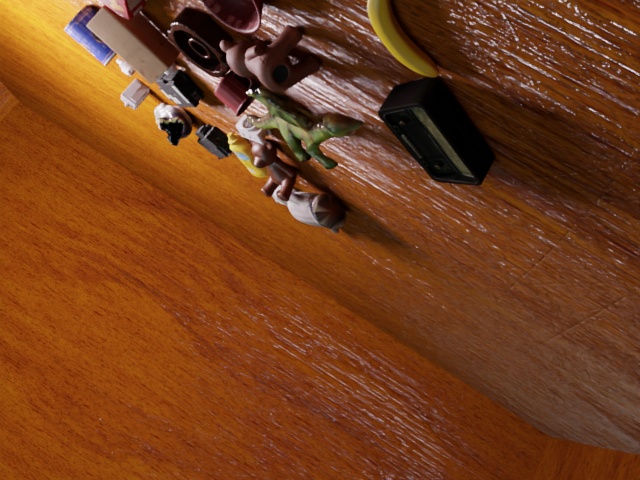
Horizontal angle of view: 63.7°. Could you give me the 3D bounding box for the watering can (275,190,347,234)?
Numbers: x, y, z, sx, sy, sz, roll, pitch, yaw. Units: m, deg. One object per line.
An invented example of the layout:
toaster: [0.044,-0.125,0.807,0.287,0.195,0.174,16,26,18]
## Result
watering can: [0.005,-0.088,1.758,0.344,0.105,0.225,28,171,-39]

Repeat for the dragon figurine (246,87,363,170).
dragon figurine: [-0.075,-0.285,1.181,0.413,0.123,0.239,22,170,30]

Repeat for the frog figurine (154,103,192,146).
frog figurine: [-0.515,-0.428,1.810,0.135,0.121,0.163,35,-158,-37]
